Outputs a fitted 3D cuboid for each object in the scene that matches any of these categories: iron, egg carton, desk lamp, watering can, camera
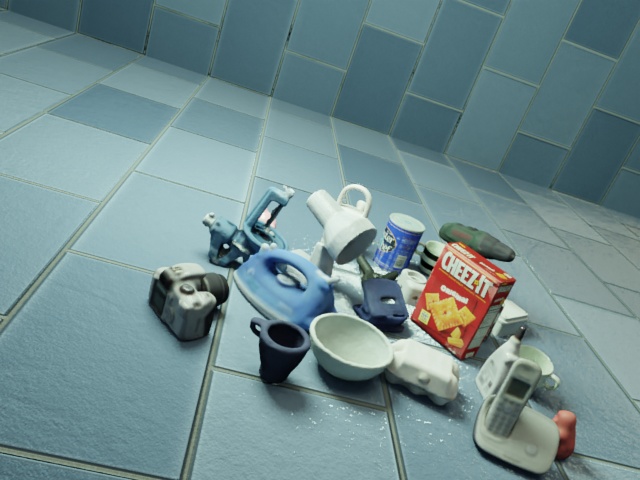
[{"bbox_3d":[-0.072,0.082,1.195,0.257,0.141,0.119,31,26,23],"label":"iron"},{"bbox_3d":[0.201,0.258,1.126,0.150,0.069,0.107,23,24,7],"label":"egg carton"},{"bbox_3d":[0.012,0.005,1.337,0.202,0.213,0.118,35,28,30],"label":"desk lamp"},{"bbox_3d":[0.079,-0.063,1.562,0.101,0.194,0.173,19,24,-3],"label":"watering can"},{"bbox_3d":[-0.230,0.101,1.077,0.137,0.101,0.142,-5,34,-45],"label":"camera"}]

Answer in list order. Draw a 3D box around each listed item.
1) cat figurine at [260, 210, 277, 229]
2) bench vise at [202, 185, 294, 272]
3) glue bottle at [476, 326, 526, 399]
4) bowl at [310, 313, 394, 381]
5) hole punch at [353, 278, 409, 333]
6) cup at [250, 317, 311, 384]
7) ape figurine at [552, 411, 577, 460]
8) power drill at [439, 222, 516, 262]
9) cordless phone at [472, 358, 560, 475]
[{"bbox_3d":[-0.145,-0.039,1.426,0.067,0.118,0.127,14,24,-13],"label":"cat figurine"},{"bbox_3d":[-0.151,-0.029,1.271,0.208,0.220,0.121,11,25,-20],"label":"bench vise"},{"bbox_3d":[0.374,0.246,1.161,0.037,0.173,0.078,15,24,-11],"label":"glue bottle"},{"bbox_3d":[0.051,0.216,1.090,0.167,0.075,0.167,17,24,-8],"label":"bowl"},{"bbox_3d":[0.145,0.148,1.292,0.109,0.091,0.100,6,28,-30],"label":"hole punch"},{"bbox_3d":[-0.083,0.195,1.000,0.117,0.095,0.092,28,25,17],"label":"cup"},{"bbox_3d":[0.452,0.361,1.081,0.078,0.092,0.076,7,27,-28],"label":"ape figurine"},{"bbox_3d":[0.392,0.062,1.526,0.076,0.208,0.228,0,31,-39],"label":"power drill"},{"bbox_3d":[0.366,0.307,1.010,0.147,0.185,0.094,22,24,4],"label":"cordless phone"}]
